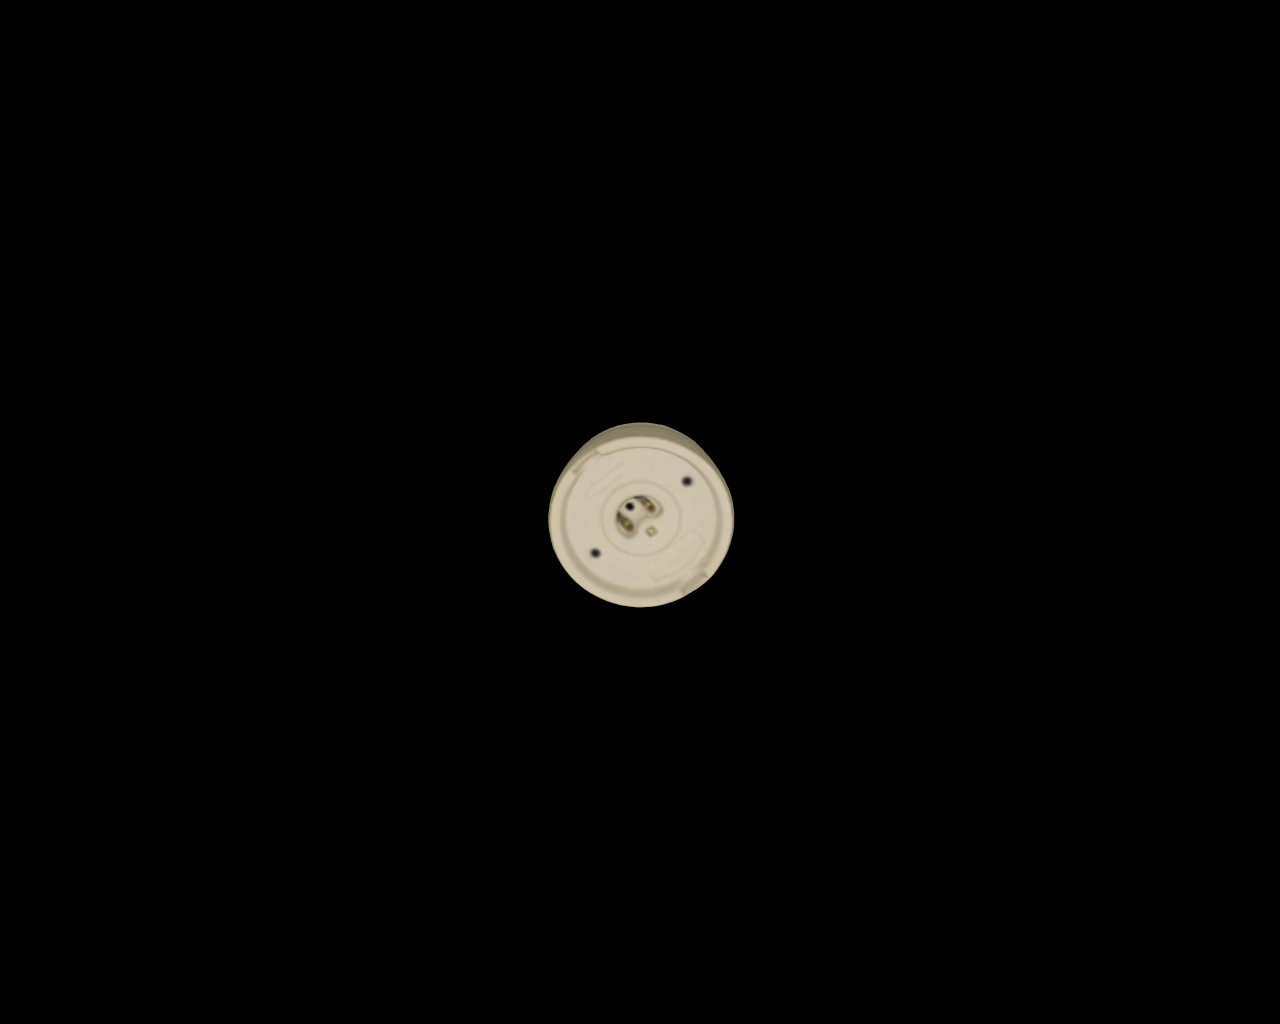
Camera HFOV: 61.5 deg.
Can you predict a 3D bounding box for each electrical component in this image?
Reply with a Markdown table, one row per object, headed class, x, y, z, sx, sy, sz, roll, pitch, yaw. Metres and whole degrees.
| class | x | y | z | sx | sy | sz | roll | pitch | yaw |
| --- | --- | --- | --- | --- | --- | --- | --- | --- | --- |
| electrical component | 0.001 | -0.003 | 0.650 | 0.108 | 0.108 | 0.060 | 0 | 19 | 0 |
